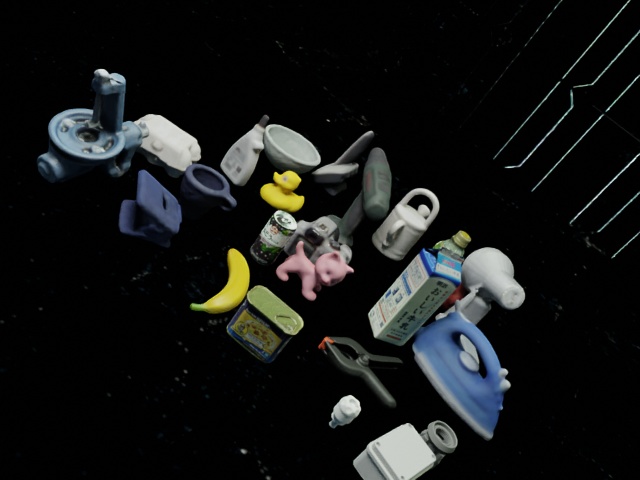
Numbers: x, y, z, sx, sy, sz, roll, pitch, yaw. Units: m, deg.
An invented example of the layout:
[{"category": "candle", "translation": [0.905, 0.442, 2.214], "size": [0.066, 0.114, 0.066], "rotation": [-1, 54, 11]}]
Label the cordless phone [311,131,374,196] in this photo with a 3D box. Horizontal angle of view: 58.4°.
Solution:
[{"category": "cordless phone", "translation": [0.069, -0.221, 1.556], "size": [0.094, 0.185, 0.148], "rotation": [38, 28, 3]}]

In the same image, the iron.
[{"category": "iron", "translation": [0.302, 0.252, 1.149], "size": [0.119, 0.141, 0.257], "rotation": [3, 43, -47]}]

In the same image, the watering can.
[{"category": "watering can", "translation": [0.228, -0.051, 1.470], "size": [0.101, 0.194, 0.173], "rotation": [34, 28, -5]}]

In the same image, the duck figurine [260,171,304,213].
[{"category": "duck figurine", "translation": [-0.077, -0.119, 1.343], "size": [0.105, 0.086, 0.077], "rotation": [27, 29, -18]}]

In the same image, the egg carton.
[{"category": "egg carton", "translation": [-0.327, -0.199, 1.197], "size": [0.150, 0.069, 0.107], "rotation": [33, 28, -6]}]

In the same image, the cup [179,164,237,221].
[{"category": "cup", "translation": [-0.222, -0.076, 1.103], "size": [0.118, 0.095, 0.092], "rotation": [38, 28, 3]}]

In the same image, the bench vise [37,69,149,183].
[{"category": "bench vise", "translation": [-0.377, -0.208, 0.994], "size": [0.121, 0.219, 0.207], "rotation": [33, 28, -6]}]

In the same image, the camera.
[{"category": "camera", "translation": [0.011, 0.004, 1.239], "size": [0.143, 0.100, 0.137], "rotation": [39, 28, 5]}]

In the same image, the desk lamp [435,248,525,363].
[{"category": "desk lamp", "translation": [0.371, 0.145, 1.314], "size": [0.118, 0.213, 0.203], "rotation": [28, 29, -16]}]

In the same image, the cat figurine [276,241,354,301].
[{"category": "cat figurine", "translation": [-0.003, 0.053, 1.131], "size": [0.128, 0.117, 0.067], "rotation": [36, 28, -1]}]

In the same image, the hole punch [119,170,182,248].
[{"category": "hole punch", "translation": [-0.288, -0.057, 1.004], "size": [0.101, 0.091, 0.108], "rotation": [20, 32, -29]}]

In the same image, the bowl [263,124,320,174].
[{"category": "bowl", "translation": [-0.086, -0.225, 1.504], "size": [0.168, 0.074, 0.167], "rotation": [28, 29, -17]}]

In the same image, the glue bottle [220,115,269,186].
[{"category": "glue bottle", "translation": [-0.160, -0.209, 1.292], "size": [0.037, 0.173, 0.078], "rotation": [-7, 50, -53]}]

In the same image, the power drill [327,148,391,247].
[{"category": "power drill", "translation": [0.099, -0.095, 1.374], "size": [0.076, 0.208, 0.229], "rotation": [25, 30, -20]}]

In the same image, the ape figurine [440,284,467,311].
[{"category": "ape figurine", "translation": [0.327, 0.130, 1.415], "size": [0.076, 0.092, 0.078], "rotation": [35, 28, -3]}]
